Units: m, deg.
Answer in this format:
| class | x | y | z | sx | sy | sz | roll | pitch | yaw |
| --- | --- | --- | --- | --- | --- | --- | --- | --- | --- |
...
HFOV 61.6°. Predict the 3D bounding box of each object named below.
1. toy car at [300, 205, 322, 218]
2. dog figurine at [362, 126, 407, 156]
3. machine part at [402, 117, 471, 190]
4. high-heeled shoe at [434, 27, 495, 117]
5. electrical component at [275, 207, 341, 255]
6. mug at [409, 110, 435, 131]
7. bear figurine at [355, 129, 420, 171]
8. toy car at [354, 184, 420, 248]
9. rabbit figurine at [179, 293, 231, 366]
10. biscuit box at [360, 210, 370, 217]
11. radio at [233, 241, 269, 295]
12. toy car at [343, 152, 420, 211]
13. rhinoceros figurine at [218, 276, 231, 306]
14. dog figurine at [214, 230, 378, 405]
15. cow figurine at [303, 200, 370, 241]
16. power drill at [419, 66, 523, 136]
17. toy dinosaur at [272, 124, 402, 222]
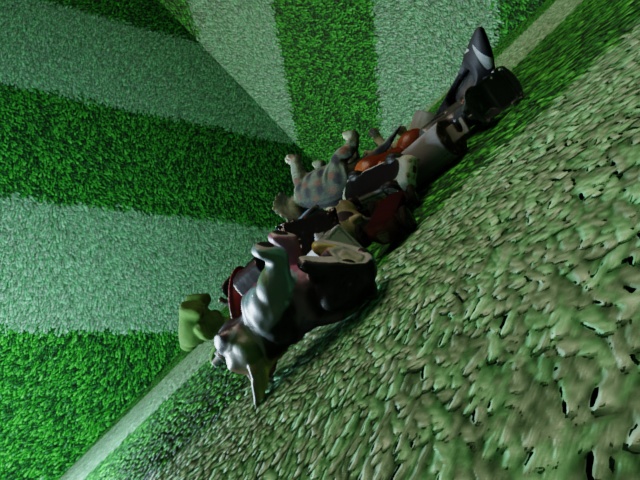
| class | x | y | z | sx | sy | sz | roll | pitch | yaw |
| --- | --- | --- | --- | --- | --- | --- | --- | --- | --- |
| toy car | -0.003 | -0.004 | 1.239 | 0.109 | 0.103 | 0.161 | -47 | -19 | -4 |
| dog figurine | 0.194 | -0.180 | 1.348 | 0.121 | 0.172 | 0.191 | 86 | 177 | -49 |
| machine part | 0.195 | -0.150 | 1.025 | 0.243 | 0.079 | 0.079 | -37 | 9 | 49 |
| high-heeled shoe | 0.296 | -0.332 | 1.172 | 0.145 | 0.086 | 0.248 | -24 | -42 | -6 |
| electrical component | -0.007 | 0.022 | 0.908 | 0.115 | 0.134 | 0.058 | -19 | -32 | 3 |
| mug | 0.256 | -0.248 | 1.313 | 0.109 | 0.081 | 0.107 | 18 | -84 | -58 |
| bear figurine | 0.179 | -0.161 | 1.193 | 0.196 | 0.132 | 0.120 | -27 | 2 | -14 |
| toy car | 0.115 | -0.039 | 0.874 | 0.089 | 0.053 | 0.202 | -26 | 10 | 20 |
| rabbit figurine | -0.238 | 0.208 | 1.248 | 0.121 | 0.170 | 0.159 | 180 | 94 | -86 |
| biscuit box | 0.048 | -0.006 | 1.104 | 0.203 | 0.059 | 0.063 | -47 | 6 | -28 |
| radio | -0.076 | 0.069 | 1.078 | 0.073 | 0.131 | 0.229 | -41 | 6 | 22 |
| toy car | 0.111 | -0.107 | 1.029 | 0.202 | 0.056 | 0.073 | -19 | 58 | 55 |
| rhinoceros figurine | -0.187 | 0.141 | 1.324 | 0.073 | 0.112 | 0.190 | -64 | -22 | -21 |
| dog figurine | -0.035 | 0.105 | 0.688 | 0.108 | 0.192 | 0.219 | -69 | -9 | -72 |
| cow figurine | 0.020 | 0.004 | 0.997 | 0.085 | 0.127 | 0.195 | 84 | -153 | -56 |
| power drill | 0.310 | -0.268 | 1.052 | 0.232 | 0.086 | 0.207 | -36 | 9 | -5 |
| toy dinosaur | 0.025 | -0.138 | 1.306 | 0.405 | 0.131 | 0.192 | -19 | 65 | 43 |
